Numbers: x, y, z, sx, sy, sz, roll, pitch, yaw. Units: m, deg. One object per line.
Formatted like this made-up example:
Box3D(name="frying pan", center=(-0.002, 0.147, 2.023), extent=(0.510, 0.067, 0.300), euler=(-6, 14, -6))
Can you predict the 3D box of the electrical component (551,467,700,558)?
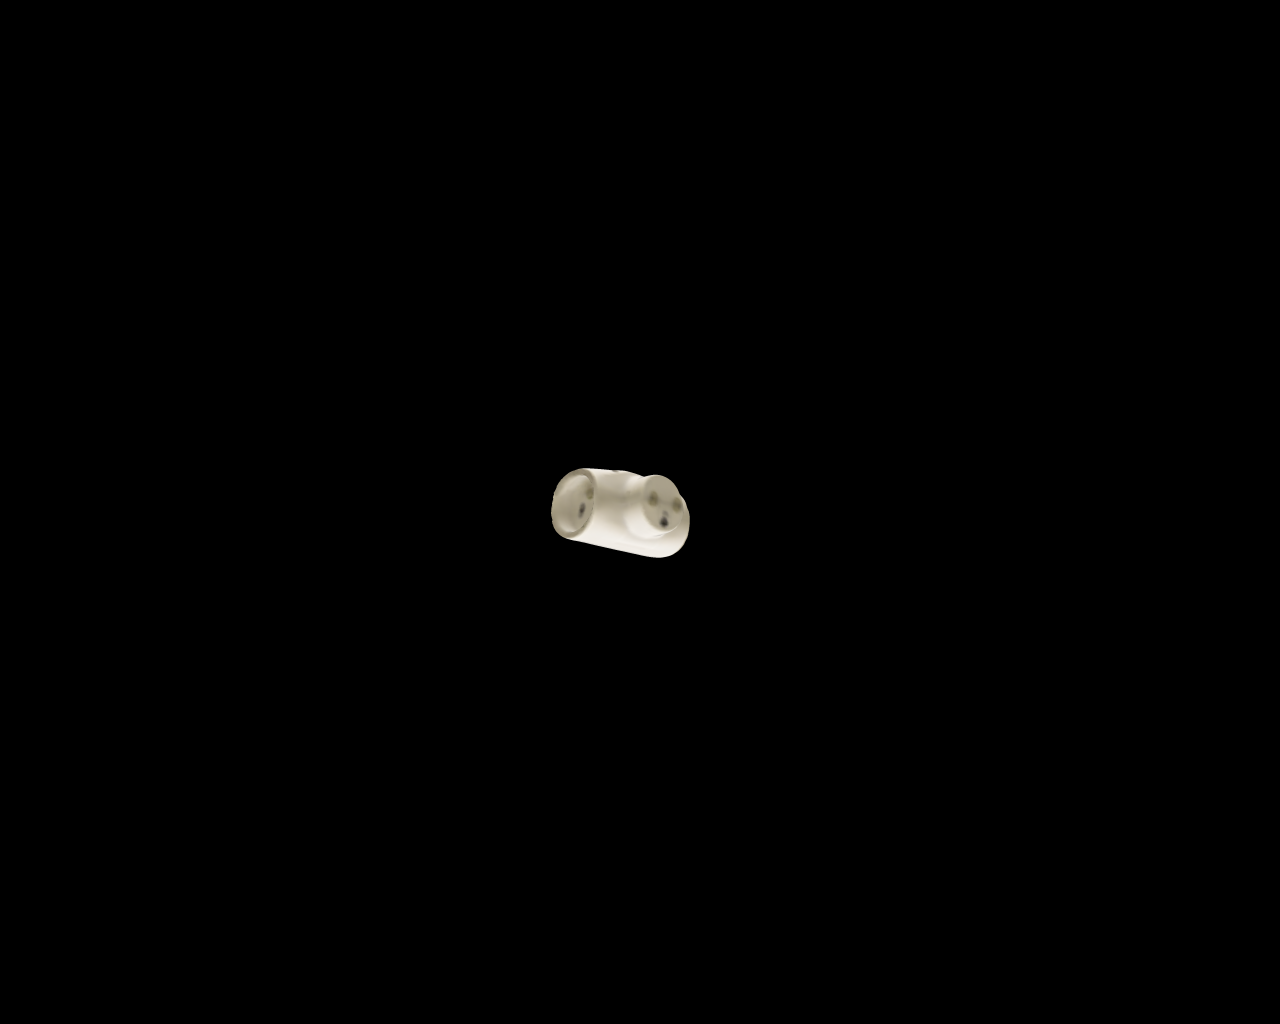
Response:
Box3D(name="electrical component", center=(0.001, -0.003, 0.650), extent=(0.077, 0.043, 0.079), euler=(14, -21, -40))
